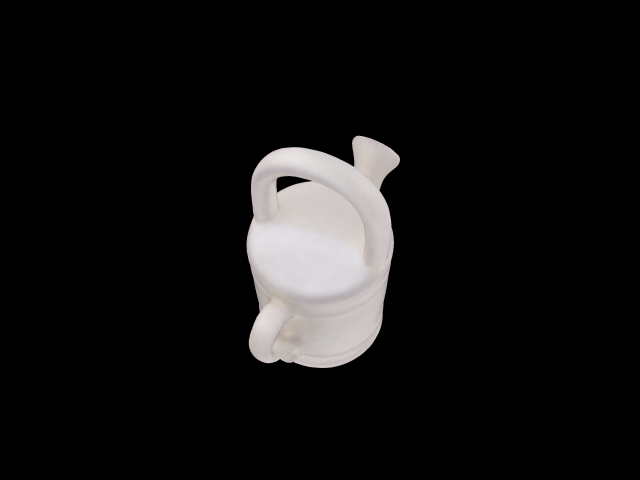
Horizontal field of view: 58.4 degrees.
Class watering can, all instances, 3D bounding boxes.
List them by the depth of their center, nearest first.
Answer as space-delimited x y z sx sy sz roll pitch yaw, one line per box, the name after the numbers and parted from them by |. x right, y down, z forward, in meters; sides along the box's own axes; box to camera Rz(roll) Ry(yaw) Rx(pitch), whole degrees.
0.002 0.001 0.401 0.101 0.194 0.173 5 57 4 | watering can
